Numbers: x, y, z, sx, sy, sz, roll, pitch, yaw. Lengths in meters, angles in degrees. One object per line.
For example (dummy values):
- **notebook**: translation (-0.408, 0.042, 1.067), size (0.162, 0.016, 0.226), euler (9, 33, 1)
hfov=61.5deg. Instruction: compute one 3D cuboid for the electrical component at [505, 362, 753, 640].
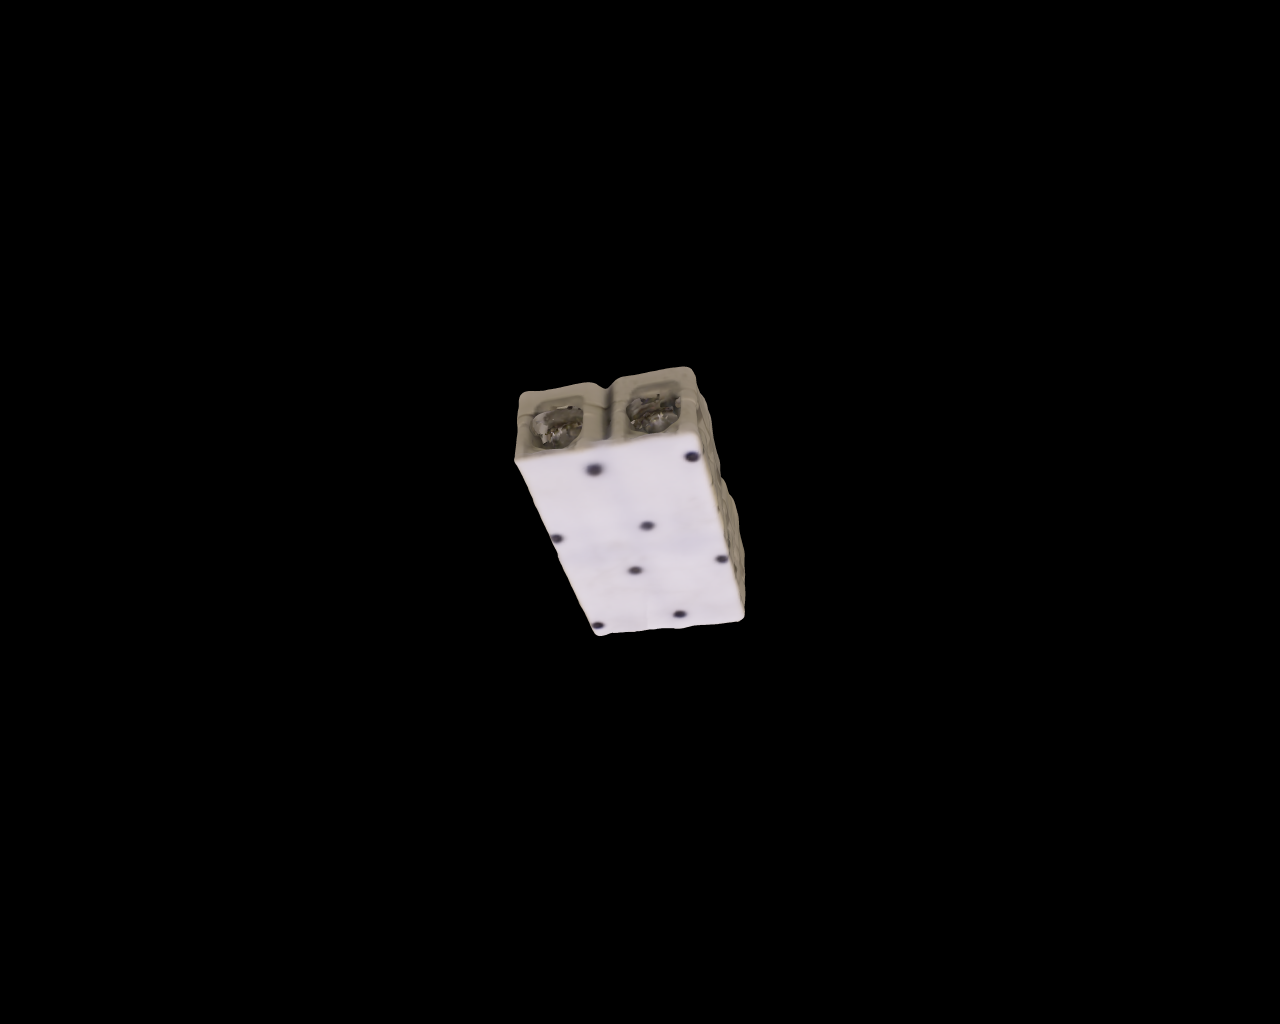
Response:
- **electrical component**: translation (0.001, -0.003, 0.650), size (0.105, 0.060, 0.186), euler (-8, -39, 10)
